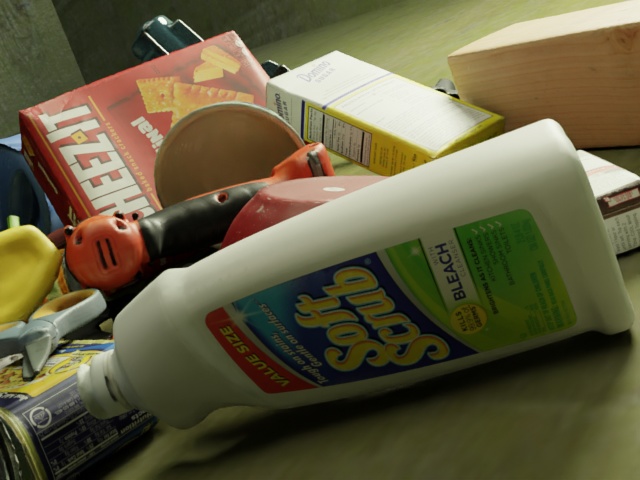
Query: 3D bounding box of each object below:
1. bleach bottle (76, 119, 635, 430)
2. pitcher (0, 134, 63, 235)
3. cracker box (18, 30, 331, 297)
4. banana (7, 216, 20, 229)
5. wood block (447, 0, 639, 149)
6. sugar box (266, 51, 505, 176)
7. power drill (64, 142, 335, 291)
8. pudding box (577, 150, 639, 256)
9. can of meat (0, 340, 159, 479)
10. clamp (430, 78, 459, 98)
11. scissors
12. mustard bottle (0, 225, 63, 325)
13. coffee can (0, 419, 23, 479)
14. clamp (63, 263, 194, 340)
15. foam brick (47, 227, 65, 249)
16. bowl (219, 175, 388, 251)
[{"bbox_3d":[0.008,0.035,0.497,0.251,0.102,0.068,-22,25,9],"label":"bleach bottle"},{"bbox_3d":[-0.273,-0.078,1.243,0.149,0.145,0.242,8,25,38],"label":"pitcher"},{"bbox_3d":[-0.124,-0.073,0.913,0.213,0.164,0.072,-26,-22,-24],"label":"cracker box"},{"bbox_3d":[-0.245,0.004,1.011,0.198,0.069,0.037,-2,-13,36],"label":"banana"},{"bbox_3d":[0.206,-0.125,0.813,0.090,0.091,0.206,-28,16,-30],"label":"wood block"},{"bbox_3d":[0.050,-0.097,0.865,0.176,0.048,0.093,26,41,34],"label":"sugar box"},{"bbox_3d":[-0.086,-0.011,0.744,0.187,0.057,0.184,-20,6,-11],"label":"power drill"},{"bbox_3d":[0.131,-0.014,0.613,0.090,0.039,0.113,-21,13,0],"label":"pudding box"},{"bbox_3d":[-0.145,0.093,0.558,0.102,0.057,0.083,-5,19,44],"label":"can of meat"},{"bbox_3d":[0.097,-0.130,1.040,0.164,0.036,0.210,-9,16,-18],"label":"clamp"},{"bbox_3d":[-0.163,0.058,0.557,0.096,0.016,0.201,-20,8,4],"label":"scissors"},{"bbox_3d":[-0.245,0.056,0.756,0.096,0.058,0.192,-48,7,-31],"label":"mustard bottle"},{"bbox_3d":[-0.216,0.120,0.459,0.140,0.103,0.102,-13,16,24],"label":"coffee can"},{"bbox_3d":[-0.139,0.058,0.712,0.120,0.039,0.171,-21,10,4],"label":"clamp"},{"bbox_3d":[-0.218,0.021,0.927,0.051,0.053,0.078,-14,15,24],"label":"foam brick"},{"bbox_3d":[0.011,-0.004,0.612,0.162,0.055,0.162,-3,12,0],"label":"bowl"}]
